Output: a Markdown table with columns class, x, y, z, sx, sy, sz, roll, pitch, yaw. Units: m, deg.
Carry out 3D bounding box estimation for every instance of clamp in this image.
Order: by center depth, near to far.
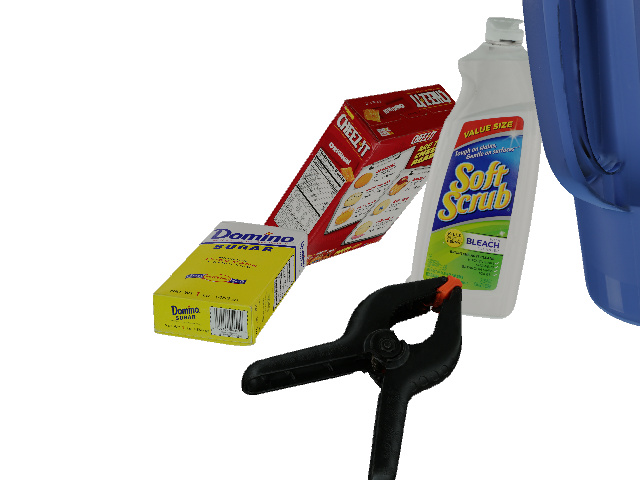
| class | x | y | z | sx | sy | sz | roll | pitch | yaw |
| --- | --- | --- | --- | --- | --- | --- | --- | --- | --- |
| clamp | 0.031 | 0.078 | 0.722 | 0.120 | 0.171 | 0.039 | 33 | -37 | 10 |

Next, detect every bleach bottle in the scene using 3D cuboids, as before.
| class | x | y | z | sx | sy | sz | roll | pitch | yaw |
| --- | --- | --- | --- | --- | --- | --- | --- | --- | --- |
| bleach bottle | 0.134 | -0.063 | 0.913 | 0.103 | 0.251 | 0.068 | 9 | 18 | 15 |

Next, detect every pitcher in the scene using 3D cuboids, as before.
| class | x | y | z | sx | sy | sz | roll | pitch | yaw |
| --- | --- | --- | --- | --- | --- | --- | --- | --- | --- |
| pitcher | 0.182 | -0.075 | 0.565 | 0.149 | 0.243 | 0.145 | -7 | 22 | 7 |

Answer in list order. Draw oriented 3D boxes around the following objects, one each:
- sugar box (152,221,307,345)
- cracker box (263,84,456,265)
| class | x | y | z | sx | sy | sz | roll | pitch | yaw |
| --- | --- | --- | --- | --- | --- | --- | --- | --- | --- |
| sugar box | -0.079 | 0.035 | 0.989 | 0.093 | 0.048 | 0.176 | 7 | 27 | 13 |
| cracker box | 0.047 | -0.071 | 1.193 | 0.163 | 0.072 | 0.214 | -17 | -28 | -45 |
